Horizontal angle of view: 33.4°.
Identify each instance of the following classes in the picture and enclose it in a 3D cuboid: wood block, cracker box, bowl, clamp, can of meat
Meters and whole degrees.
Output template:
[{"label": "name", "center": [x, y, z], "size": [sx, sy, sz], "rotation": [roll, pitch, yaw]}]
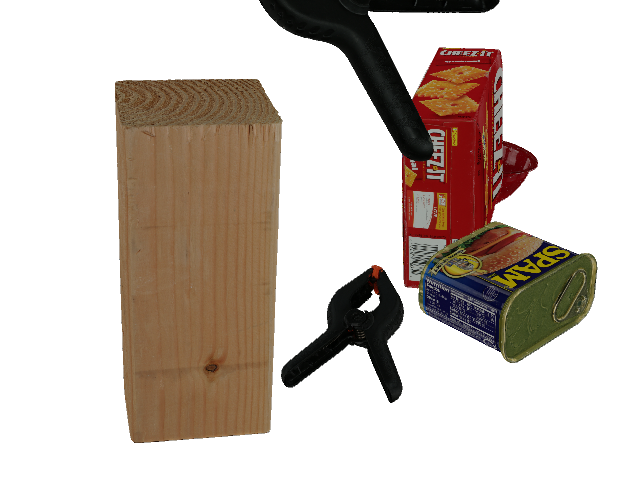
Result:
[{"label": "wood block", "center": [-0.078, 0.012, 0.659], "size": [0.090, 0.206, 0.090], "rotation": [-2, 25, -12]}, {"label": "cracker box", "center": [0.128, -0.074, 1.002], "size": [0.072, 0.164, 0.213], "rotation": [4, 27, 15]}, {"label": "bowl", "center": [0.174, -0.081, 1.274], "size": [0.162, 0.055, 0.162], "rotation": [5, 22, -2]}, {"label": "clamp", "center": [0.047, 0.095, 1.076], "size": [0.120, 0.039, 0.171], "rotation": [17, 50, 19]}, {"label": "clamp", "center": [0.022, -0.159, 0.758], "size": [0.209, 0.164, 0.036], "rotation": [25, -27, -15]}, {"label": "can of meat", "center": [0.133, 0.033, 0.765], "size": [0.101, 0.057, 0.084], "rotation": [-25, 35, -34]}]
